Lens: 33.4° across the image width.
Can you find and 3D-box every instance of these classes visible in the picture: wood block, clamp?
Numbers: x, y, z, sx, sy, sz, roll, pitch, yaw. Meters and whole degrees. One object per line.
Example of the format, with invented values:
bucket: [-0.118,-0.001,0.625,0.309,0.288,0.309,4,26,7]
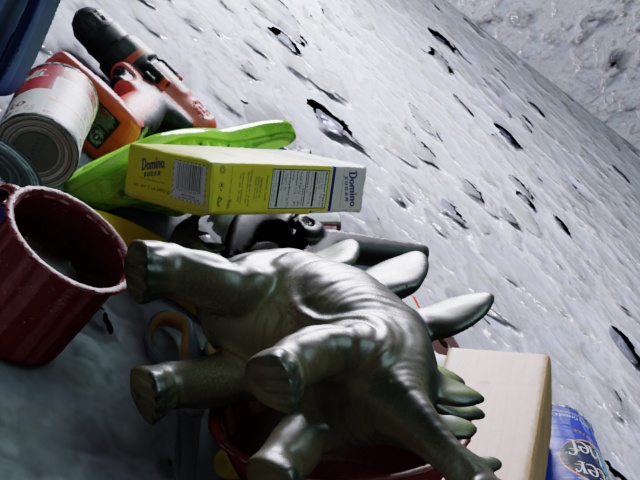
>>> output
wood block: [0.128,0.177,0.838,0.091,0.090,0.205,3,26,17]
clamp: [-0.006,0.001,0.920,0.165,0.036,0.209,36,36,13]

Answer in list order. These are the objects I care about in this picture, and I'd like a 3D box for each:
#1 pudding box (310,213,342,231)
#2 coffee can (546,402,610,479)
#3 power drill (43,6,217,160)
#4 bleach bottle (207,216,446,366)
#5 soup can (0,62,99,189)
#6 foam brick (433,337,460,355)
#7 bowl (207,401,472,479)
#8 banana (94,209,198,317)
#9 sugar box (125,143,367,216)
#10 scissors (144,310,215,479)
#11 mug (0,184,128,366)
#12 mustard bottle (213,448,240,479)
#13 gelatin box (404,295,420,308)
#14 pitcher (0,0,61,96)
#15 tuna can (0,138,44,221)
pudding box: [-0.036,-0.037,1.059,0.090,0.039,0.113,1,37,-20]
coffee can: [0.209,0.227,0.946,0.102,0.103,0.140,35,23,-18]
power drill: [-0.194,-0.147,1.006,0.184,0.057,0.187,43,22,0]
bleach bottle: [0.000,0.058,0.956,0.251,0.068,0.102,44,27,8]
soup can: [-0.217,-0.091,0.850,0.068,0.069,0.102,34,24,-21]
foam brick: [0.111,0.131,1.024,0.052,0.051,0.078,24,29,-39]
bowl: [0.012,0.133,0.659,0.162,0.055,0.162,1,16,0]
banana: [-0.148,0.016,0.821,0.197,0.037,0.069,22,49,-39]
sugar box: [-0.054,-0.048,0.832,0.093,0.048,0.175,16,14,39]
scissors: [-0.072,0.112,0.739,0.096,0.016,0.202,4,30,-23]
mug: [-0.187,0.017,0.685,0.117,0.082,0.093,51,23,18]
mustard bottle: [-0.011,0.147,0.772,0.096,0.058,0.191,34,16,28]
gelatin box: [0.073,0.081,1.081,0.089,0.030,0.073,23,31,-41]
pitcher: [-0.250,-0.242,0.830,0.149,0.243,0.145,30,26,-14]
tuna can: [-0.242,-0.042,0.764,0.086,0.034,0.086,35,23,-18]
